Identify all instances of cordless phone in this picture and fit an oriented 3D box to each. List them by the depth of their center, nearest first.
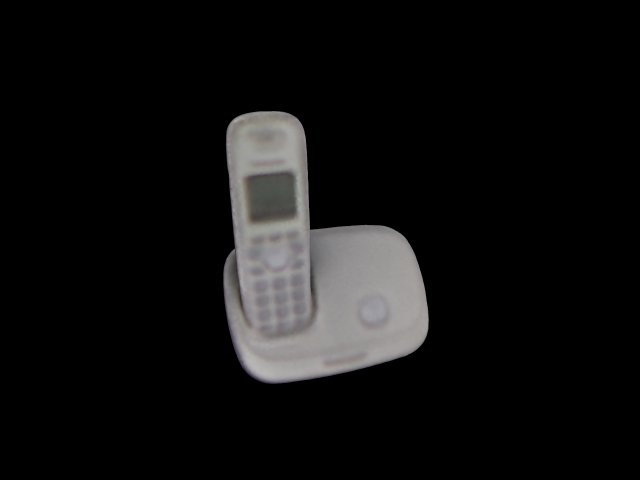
[{"bbox_3d":[0.004,0.001,0.400,0.148,0.185,0.094,-9,30,-16],"label":"cordless phone"}]
